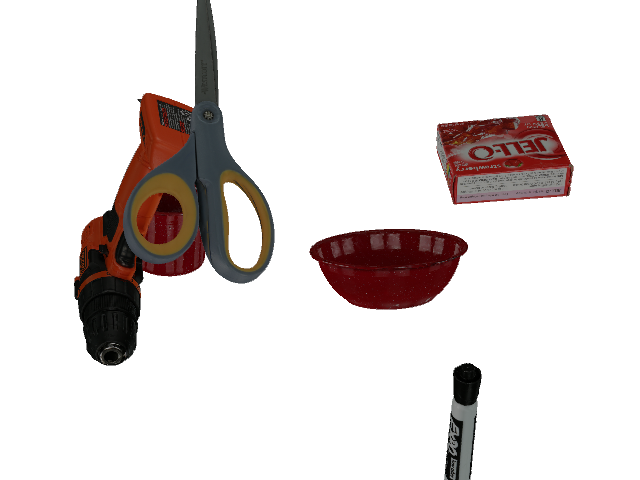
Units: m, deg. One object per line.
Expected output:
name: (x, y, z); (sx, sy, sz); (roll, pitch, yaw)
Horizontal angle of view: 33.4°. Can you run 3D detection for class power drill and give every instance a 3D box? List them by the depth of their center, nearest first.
power drill: (-0.151, -0.013, 0.877); (0.057, 0.188, 0.184); (18, 27, -25)

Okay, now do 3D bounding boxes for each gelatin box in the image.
gelatin box: (0.136, -0.062, 0.799); (0.089, 0.030, 0.073); (-5, 37, -1)

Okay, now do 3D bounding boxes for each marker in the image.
marker: (0.097, 0.131, 0.734); (0.020, 0.121, 0.020); (-1, 38, 0)

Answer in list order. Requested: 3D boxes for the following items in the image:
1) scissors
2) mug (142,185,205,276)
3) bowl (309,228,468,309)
scissors: (-0.085, -0.064, 0.639); (0.096, 0.202, 0.016); (-10, -23, -24)
mug: (-0.175, -0.018, 1.185); (0.093, 0.081, 0.117); (-17, 34, -36)
bowl: (0.071, 0.032, 1.090); (0.162, 0.055, 0.162); (-3, 13, 1)
